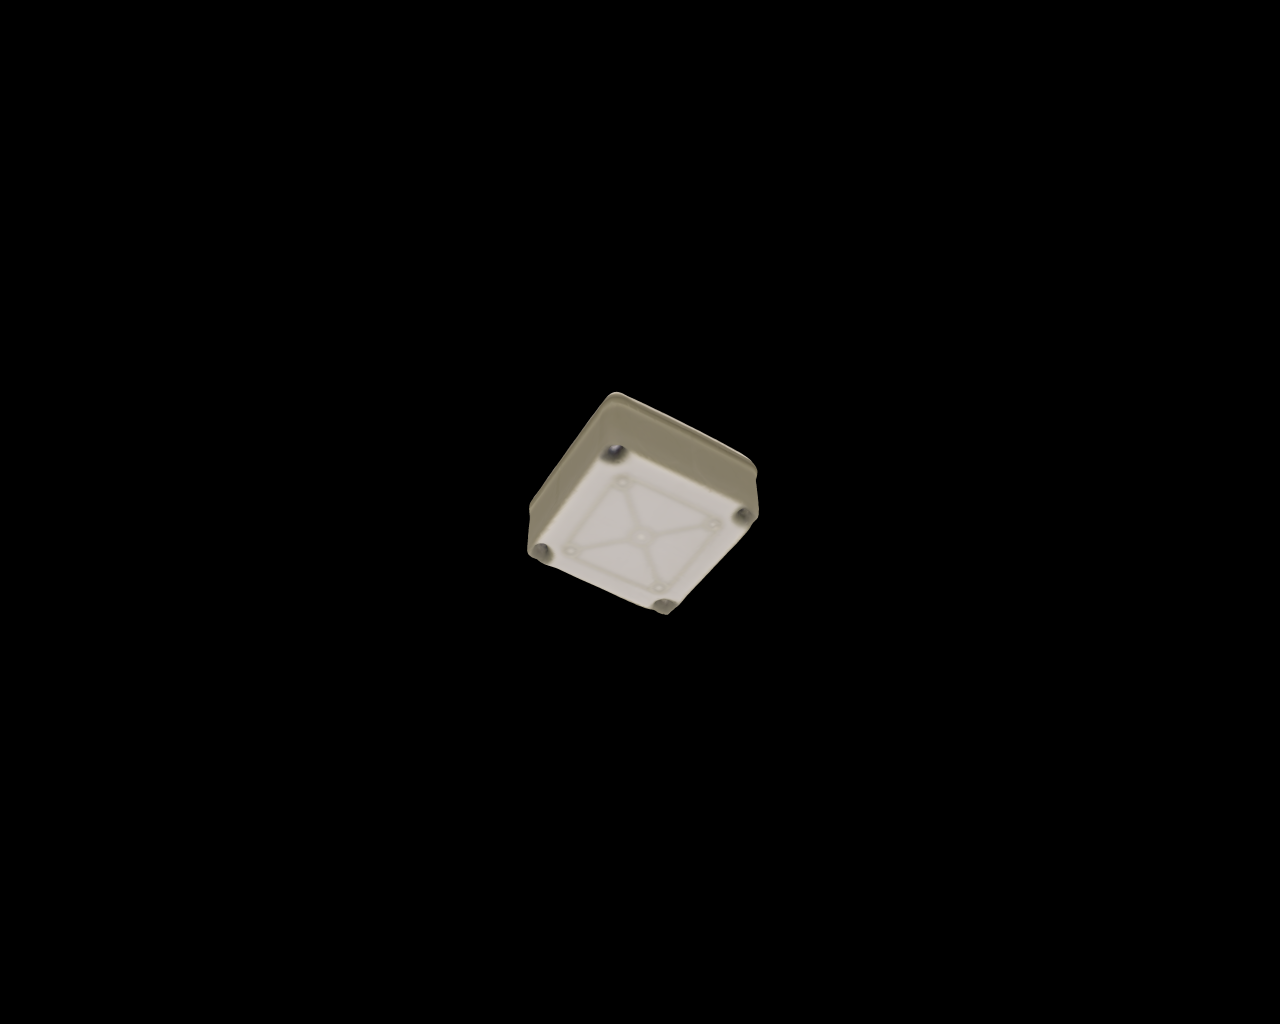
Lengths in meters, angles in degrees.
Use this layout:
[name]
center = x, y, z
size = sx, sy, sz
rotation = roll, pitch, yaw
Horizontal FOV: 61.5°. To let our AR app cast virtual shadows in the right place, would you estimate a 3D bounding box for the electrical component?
[electrical component]
center = 0.001, -0.003, 0.650
size = 0.109, 0.056, 0.108
rotation = 25, -54, -20
